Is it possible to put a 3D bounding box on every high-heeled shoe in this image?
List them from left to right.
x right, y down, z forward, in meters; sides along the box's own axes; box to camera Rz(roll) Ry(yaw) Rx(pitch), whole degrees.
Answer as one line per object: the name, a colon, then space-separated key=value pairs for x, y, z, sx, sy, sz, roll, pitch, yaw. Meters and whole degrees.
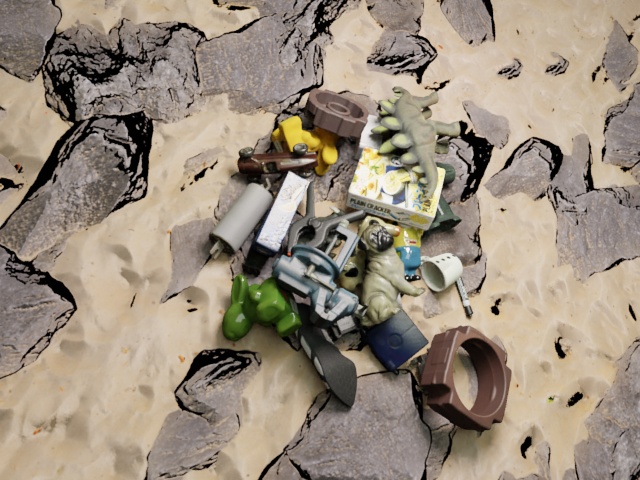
high-heeled shoe: x=-0.002 y=0.260 z=1.224 sx=0.086 sy=0.145 sz=0.248 roll=-24 pitch=104 yaw=-31

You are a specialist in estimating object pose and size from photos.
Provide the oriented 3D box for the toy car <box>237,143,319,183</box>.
toy car: x=-0.106 y=-0.186 z=1.317 sx=0.202 sy=0.089 sz=0.053 roll=-1 pitch=40 yaw=11

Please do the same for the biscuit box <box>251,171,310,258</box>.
biscuit box: x=-0.094 y=-0.060 z=1.268 sx=0.059 sy=0.063 sz=0.202 roll=27 pitch=68 yaw=-12

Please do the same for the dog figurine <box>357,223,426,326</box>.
dog figurine: x=0.121 y=0.078 z=1.221 sx=0.172 sy=0.121 sz=0.190 roll=-37 pitch=90 yaw=-16

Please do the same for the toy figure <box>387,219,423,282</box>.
toy figure: x=0.209 y=0.018 z=1.353 sx=0.082 sy=0.089 sz=0.180 roll=15 pitch=69 yaw=-52

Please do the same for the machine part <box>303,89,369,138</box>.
machine part: x=0.041 y=-0.322 z=1.372 sx=0.179 sy=0.056 sz=0.179 roll=18 pitch=32 yaw=-12

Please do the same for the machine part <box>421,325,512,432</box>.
machine part: x=0.335 y=0.315 z=1.230 sx=0.201 sy=0.087 sz=0.201 roll=35 pitch=58 yaw=-18

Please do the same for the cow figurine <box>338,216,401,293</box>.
cow figurine: x=0.101 y=0.036 z=1.295 sx=0.127 sy=0.085 sz=0.195 roll=23 pitch=90 yaw=-6

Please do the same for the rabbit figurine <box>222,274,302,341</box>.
rabbit figurine: x=-0.150 y=0.148 z=1.182 sx=0.170 sy=0.121 sz=0.159 roll=-29 pitch=53 yaw=12

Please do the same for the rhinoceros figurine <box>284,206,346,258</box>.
rhinoceros figurine: x=-0.003 y=-0.004 z=1.318 sx=0.190 sy=0.073 sz=0.112 roll=-40 pitch=71 yaw=-23

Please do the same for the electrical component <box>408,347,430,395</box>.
electrical component: x=0.254 y=0.312 z=1.266 sx=0.078 sy=0.045 sz=0.102 roll=-9 pitch=71 yaw=-48

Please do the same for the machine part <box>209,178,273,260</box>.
machine part: x=-0.187 y=-0.051 z=1.284 sx=0.079 sy=0.079 sz=0.243 roll=33 pitch=63 yaw=1

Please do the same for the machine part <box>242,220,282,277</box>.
machine part: x=-0.138 y=0.022 z=1.286 sx=0.084 sy=0.039 sz=0.139 roll=33 pitch=63 yaw=-10

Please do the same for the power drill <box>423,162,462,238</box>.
power drill: x=0.272 y=-0.113 z=1.431 sx=0.232 sy=0.086 sz=0.207 roll=-13 pitch=65 yaw=-19

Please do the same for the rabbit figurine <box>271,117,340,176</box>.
rabbit figurine: x=-0.016 y=-0.253 z=1.387 sx=0.173 sy=0.122 sz=0.162 roll=-28 pitch=82 yaw=-27

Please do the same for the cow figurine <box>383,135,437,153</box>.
cow figurine: x=0.230 y=-0.272 z=1.473 sx=0.167 sy=0.068 sz=0.098 roll=25 pitch=53 yaw=12

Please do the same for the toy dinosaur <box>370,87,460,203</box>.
toy dinosaur: x=0.240 y=-0.262 z=1.354 sx=0.199 sy=0.105 sz=0.472 roll=-5 pitch=46 yaw=-12

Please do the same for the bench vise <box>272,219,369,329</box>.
bench vise: x=0.025 y=0.061 z=1.160 sx=0.224 sy=0.128 sz=0.240 roll=24 pitch=61 yaw=12

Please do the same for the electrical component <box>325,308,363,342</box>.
electrical component: x=0.043 y=0.172 z=1.267 sx=0.075 sy=0.047 sz=0.119 roll=-15 pitch=74 yaw=-20

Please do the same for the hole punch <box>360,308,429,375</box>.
hole punch: x=0.177 y=0.231 z=1.255 sx=0.116 sy=0.092 sz=0.142 roll=-36 pitch=84 yaw=-20
